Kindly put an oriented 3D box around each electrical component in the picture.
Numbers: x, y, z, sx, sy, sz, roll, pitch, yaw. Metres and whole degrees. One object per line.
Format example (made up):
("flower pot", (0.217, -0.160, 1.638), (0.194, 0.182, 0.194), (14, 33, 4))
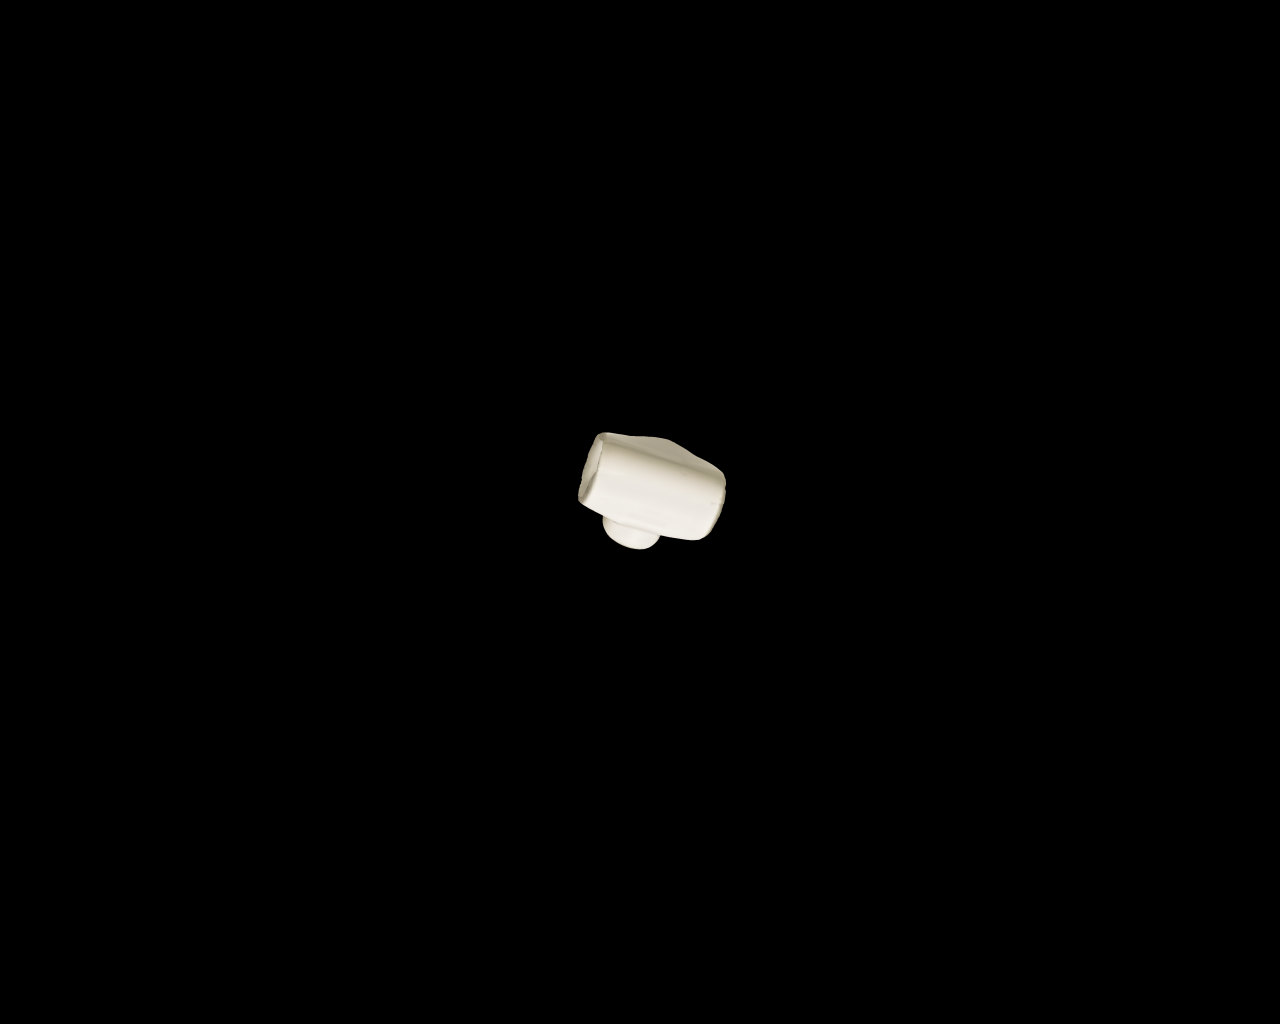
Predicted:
("electrical component", (0.001, -0.003, 0.650), (0.077, 0.079, 0.043), (17, 39, -14))
